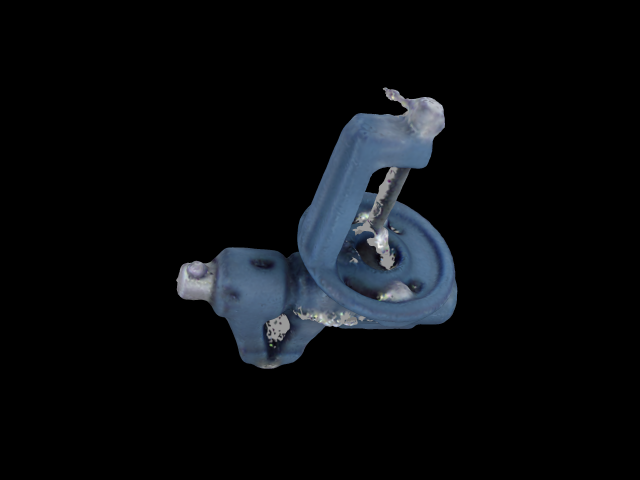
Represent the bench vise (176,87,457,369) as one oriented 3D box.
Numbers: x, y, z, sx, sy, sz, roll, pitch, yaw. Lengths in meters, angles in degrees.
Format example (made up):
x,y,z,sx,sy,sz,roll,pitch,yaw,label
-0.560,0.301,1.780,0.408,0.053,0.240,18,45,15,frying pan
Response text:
x,y,z,sx,sy,sz,roll,pitch,yaw,label
0.009,0.010,0.393,0.208,0.220,0.121,-22,52,-17,bench vise
